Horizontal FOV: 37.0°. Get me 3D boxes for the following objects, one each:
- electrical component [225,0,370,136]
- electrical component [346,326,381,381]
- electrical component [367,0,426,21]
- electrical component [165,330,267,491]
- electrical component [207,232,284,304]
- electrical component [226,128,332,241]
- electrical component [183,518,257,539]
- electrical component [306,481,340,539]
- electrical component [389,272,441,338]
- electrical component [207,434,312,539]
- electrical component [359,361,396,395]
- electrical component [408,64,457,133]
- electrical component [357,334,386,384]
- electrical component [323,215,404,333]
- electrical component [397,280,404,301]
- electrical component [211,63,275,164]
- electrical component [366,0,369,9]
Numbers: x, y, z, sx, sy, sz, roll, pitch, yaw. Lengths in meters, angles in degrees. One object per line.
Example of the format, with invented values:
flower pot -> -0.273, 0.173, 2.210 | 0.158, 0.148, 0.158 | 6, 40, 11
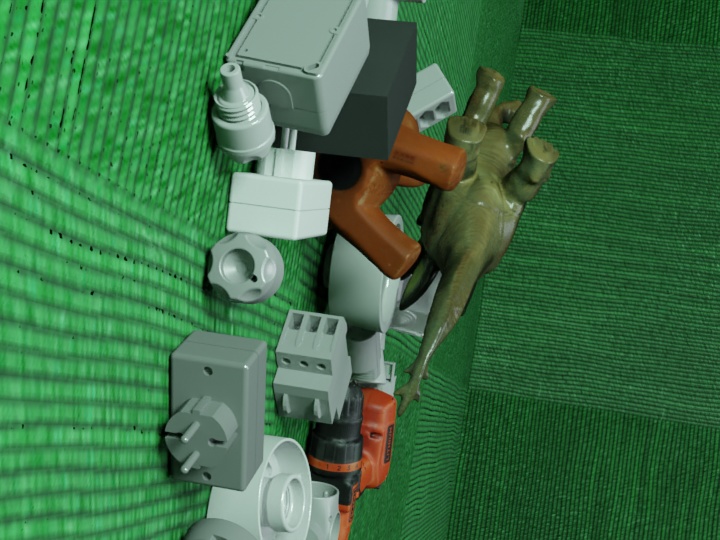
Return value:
electrical component -> -0.034, -0.136, 0.670 | 0.061, 0.062, 0.096 | 82, 26, -54
electrical component -> -0.001, 0.080, 1.074 | 0.081, 0.043, 0.043 | 86, 16, -47
electrical component -> 0.013, -0.216, 0.844 | 0.044, 0.077, 0.079 | -37, 135, -75
electrical component -> -0.088, 0.089, 0.618 | 0.075, 0.047, 0.083 | -56, 152, -67
electrical component -> -0.068, 0.000, 0.668 | 0.062, 0.043, 0.043 | 26, 72, -80
electrical component -> -0.050, -0.061, 0.709 | 0.083, 0.047, 0.075 | -20, 117, -78
electrical component -> -0.091, 0.188, 0.657 | 0.047, 0.055, 0.055 | -59, 155, -55
electrical component -> -0.047, 0.233, 0.939 | 0.079, 0.044, 0.077 | -30, 127, -77
electrical component -> 0.054, 0.019, 1.173 | 0.048, 0.100, 0.099 | 105, 0, -57
electrical component -> -0.075, 0.164, 0.760 | 0.099, 0.064, 0.099 | -2, 90, -69
electrical component -> 0.012, 0.140, 1.186 | 0.064, 0.042, 0.081 | -15, 111, -77
electrical component -> 0.040, -0.173, 1.049 | 0.075, 0.083, 0.047 | 61, 1, 17
electrical component -> 0.008, 0.086, 1.135 | 0.044, 0.044, 0.065 | 41, 53, -77
electrical component -> 0.000, 0.000, 0.974 | 0.108, 0.060, 0.108 | 7, 90, -80
electrical component -> 0.013, 0.014, 1.090 | 0.083, 0.047, 0.075 | 74, 26, -65
electrical component -> -0.069, -0.092, 0.619 | 0.061, 0.035, 0.035 | 81, 20, -51
electrical component -> -0.026, -0.200, 0.717 | 0.095, 0.054, 0.059 | 83, 18, -53
